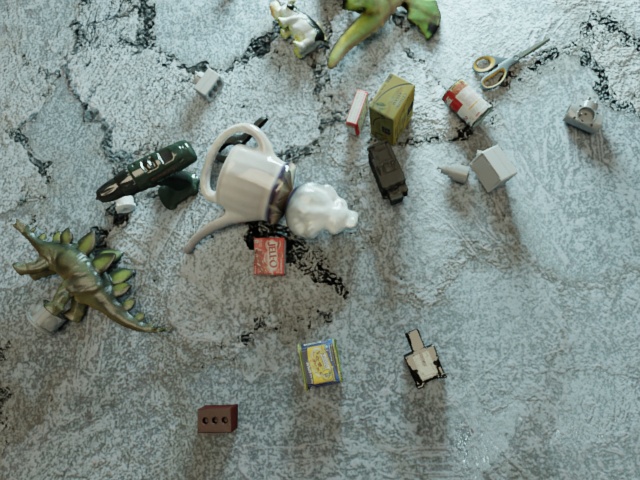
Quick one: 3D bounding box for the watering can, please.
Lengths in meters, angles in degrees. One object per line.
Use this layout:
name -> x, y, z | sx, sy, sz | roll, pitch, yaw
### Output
watering can -> -0.187, -0.099, 1.224 | 0.225, 0.104, 0.345 | 21, -82, 6

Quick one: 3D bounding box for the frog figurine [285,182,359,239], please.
frog figurine -> 0.004, -0.059, 1.181 | 0.160, 0.120, 0.140 | 22, -116, 22

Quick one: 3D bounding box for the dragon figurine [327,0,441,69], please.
dragon figurine -> 0.183, -0.572, 1.274 | 0.243, 0.121, 0.413 | 17, -98, 2
